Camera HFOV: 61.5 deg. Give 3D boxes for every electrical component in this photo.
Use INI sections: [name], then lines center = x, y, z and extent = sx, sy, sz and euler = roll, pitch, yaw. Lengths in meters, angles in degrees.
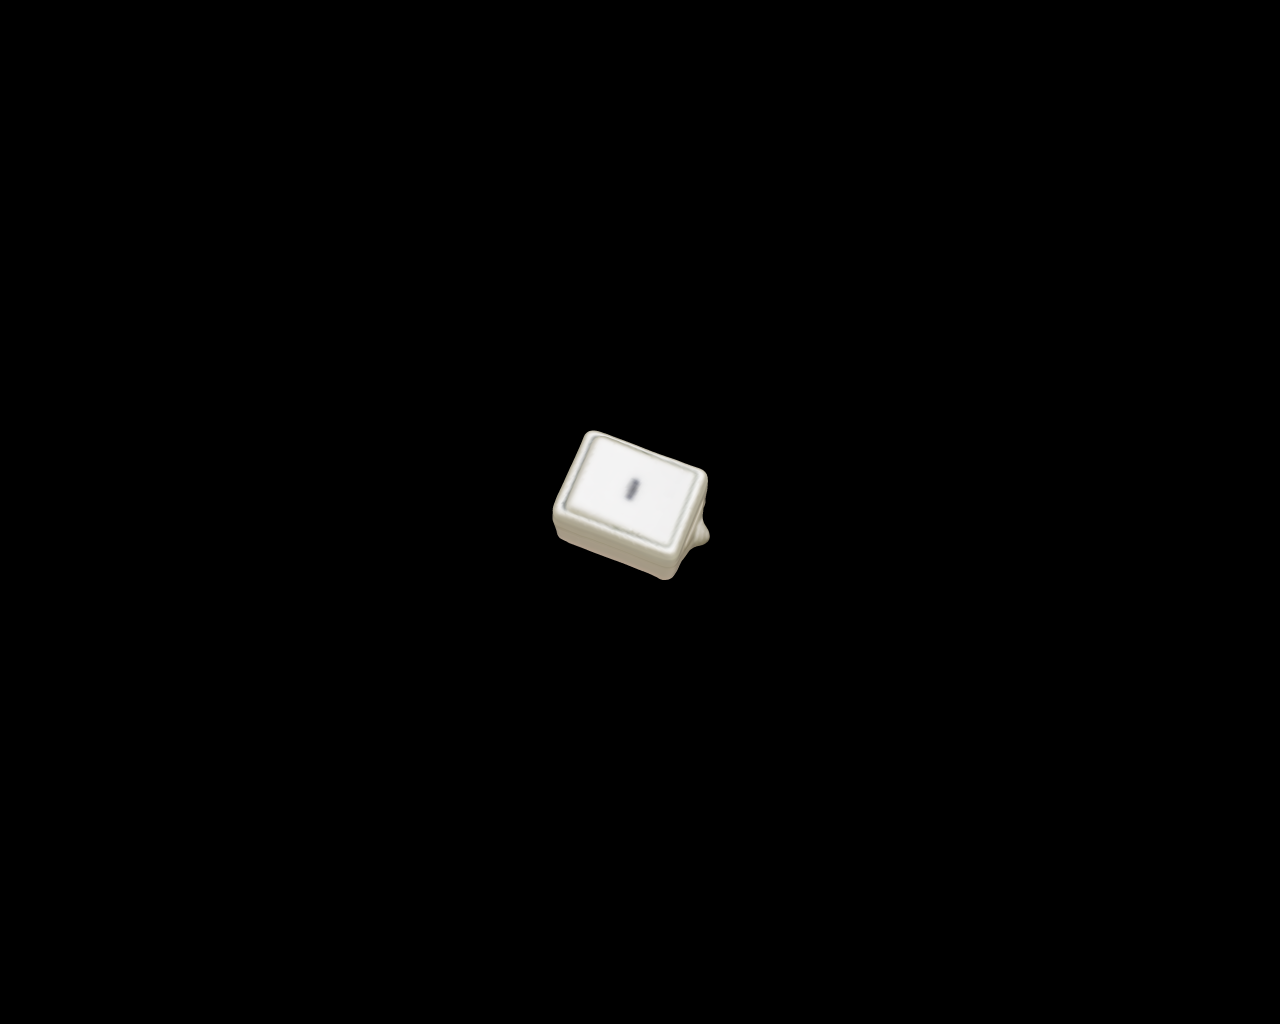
[electrical component]
center = 0.001, -0.003, 0.650
extent = 0.096, 0.062, 0.061
euler = 21, -18, 7
